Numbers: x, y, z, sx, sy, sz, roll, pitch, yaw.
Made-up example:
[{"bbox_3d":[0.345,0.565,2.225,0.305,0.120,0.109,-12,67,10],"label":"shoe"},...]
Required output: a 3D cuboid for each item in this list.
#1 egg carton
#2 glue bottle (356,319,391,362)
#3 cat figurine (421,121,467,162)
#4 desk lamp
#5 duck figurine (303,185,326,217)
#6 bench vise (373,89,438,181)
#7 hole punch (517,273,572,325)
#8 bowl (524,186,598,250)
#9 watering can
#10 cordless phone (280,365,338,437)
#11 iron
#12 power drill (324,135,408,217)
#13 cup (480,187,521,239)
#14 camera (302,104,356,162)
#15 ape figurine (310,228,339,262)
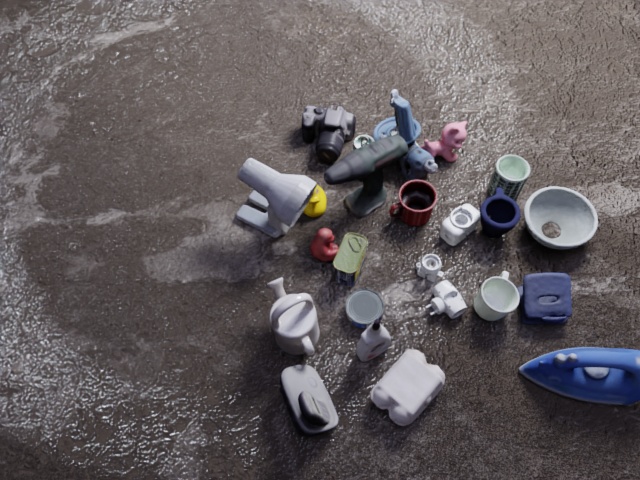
[{"bbox_3d":[0.184,0.306,1.189,0.107,0.069,0.150,38,69,20],"label":"egg carton"},{"bbox_3d":[0.113,0.201,1.190,0.078,0.173,0.037,-31,64,-14],"label":"glue bottle"},{"bbox_3d":[0.319,-0.254,1.465,0.128,0.118,0.067,-16,61,-6],"label":"cat figurine"},{"bbox_3d":[-0.108,-0.095,1.339,0.203,0.214,0.118,25,65,15],"label":"desk lamp"},{"bbox_3d":[-0.025,-0.119,1.422,0.077,0.086,0.104,-21,62,-9],"label":"duck figurine"},{"bbox_3d":[0.222,-0.263,1.415,0.207,0.220,0.122,32,67,18],"label":"bench vise"},{"bbox_3d":[0.498,0.130,1.260,0.108,0.091,0.101,-2,61,1],"label":"hole punch"},{"bbox_3d":[0.562,-0.041,1.361,0.167,0.075,0.167,-1,61,2],"label":"bowl"},{"bbox_3d":[-0.061,0.160,1.208,0.172,0.194,0.101,36,68,20],"label":"watering can"},{"bbox_3d":[-0.028,0.305,1.132,0.094,0.185,0.147,-25,63,-11],"label":"cordless phone"},{"bbox_3d":[0.550,0.257,1.159,0.258,0.141,0.118,3,61,4],"label":"iron"},{"bbox_3d":[0.107,-0.148,1.363,0.230,0.208,0.075,-35,65,-16],"label":"power drill"},{"bbox_3d":[0.420,-0.057,1.365,0.091,0.095,0.118,4,61,5],"label":"cup"},{"bbox_3d":[0.015,-0.282,1.502,0.143,0.101,0.137,9,62,8],"label":"camera"},{"bbox_3d":[0.012,0.005,1.349,0.076,0.092,0.077,-8,61,-2],"label":"ape figurine"}]
